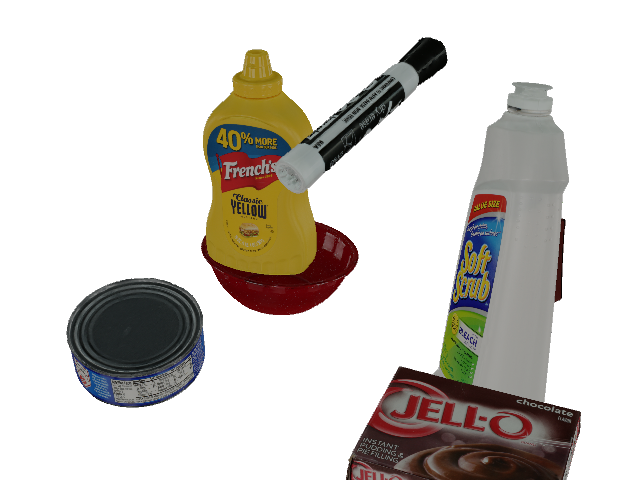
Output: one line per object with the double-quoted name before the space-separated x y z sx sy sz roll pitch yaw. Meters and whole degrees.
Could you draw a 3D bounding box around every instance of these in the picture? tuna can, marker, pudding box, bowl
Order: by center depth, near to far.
"marker" 0.023 -0.064 0.521 0.020 0.020 0.121 0 36 51
"pudding box" 0.082 0.120 0.598 0.114 0.039 0.090 14 32 16
"tuna can" -0.117 0.065 0.684 0.086 0.034 0.086 0 41 0
"bowl" -0.043 0.031 1.102 0.162 0.055 0.162 4 27 -2

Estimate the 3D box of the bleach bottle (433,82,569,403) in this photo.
"bleach bottle" 0.136 0.010 0.782 0.068 0.251 0.103 0 16 -14

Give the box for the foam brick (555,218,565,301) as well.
"foam brick" 0.186 0.018 0.970 0.053 0.078 0.051 13 21 41

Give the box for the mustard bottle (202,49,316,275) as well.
"mustard bottle" -0.052 -0.067 0.907 0.096 0.192 0.058 10 28 19
